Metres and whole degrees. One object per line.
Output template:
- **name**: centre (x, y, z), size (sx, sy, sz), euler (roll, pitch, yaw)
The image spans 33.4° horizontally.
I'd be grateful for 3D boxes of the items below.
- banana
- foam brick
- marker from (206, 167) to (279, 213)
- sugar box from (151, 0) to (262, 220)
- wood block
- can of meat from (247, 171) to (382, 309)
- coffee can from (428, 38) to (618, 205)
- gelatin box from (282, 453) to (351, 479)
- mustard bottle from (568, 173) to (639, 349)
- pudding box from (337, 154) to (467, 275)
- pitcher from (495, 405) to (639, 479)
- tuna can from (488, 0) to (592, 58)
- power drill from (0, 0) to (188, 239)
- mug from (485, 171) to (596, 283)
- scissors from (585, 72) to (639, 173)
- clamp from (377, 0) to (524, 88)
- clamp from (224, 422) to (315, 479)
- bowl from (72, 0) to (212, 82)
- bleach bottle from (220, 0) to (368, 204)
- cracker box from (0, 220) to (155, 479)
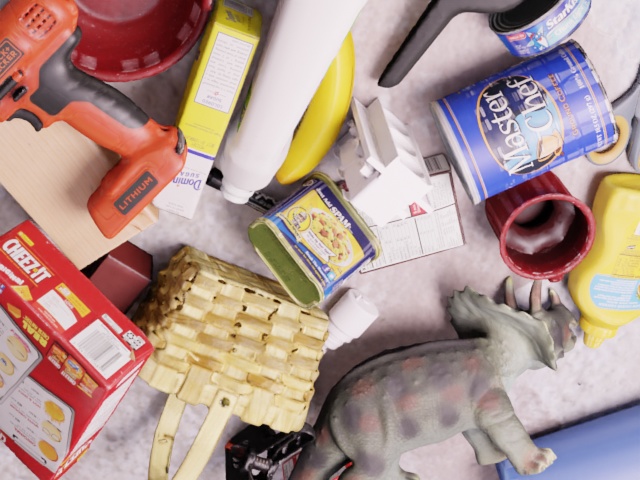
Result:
- **banana**: centre (-0.003, -0.139, 0.966), size (0.070, 0.037, 0.198), euler (10, 118, 14)
- **foam brick**: centre (-0.203, 0.041, 1.029), size (0.051, 0.053, 0.078), euler (33, 109, -23)
- **marker**: centre (-0.058, -0.037, 1.023), size (0.121, 0.020, 0.020), euler (27, 112, -21)
- **sugar box**: centre (-0.100, -0.116, 0.930), size (0.048, 0.093, 0.176), euler (21, 114, -12)
- **wood block**: centre (-0.237, -0.089, 0.929), size (0.091, 0.090, 0.206), euler (-31, 119, 10)
- **can of meat**: centre (-0.006, 0.001, 0.992), size (0.102, 0.083, 0.058), euler (52, 148, -1)
- **coffee can**: centre (0.183, -0.107, 0.968), size (0.140, 0.103, 0.102), euler (-24, 120, 5)
- **gelatin box**: centre (0.002, 0.256, 1.165), size (0.089, 0.073, 0.030), euler (-35, 118, 12)
- **mustard bottle**: centre (0.305, 0.028, 1.086), size (0.096, 0.058, 0.192), euler (3, 119, -18)
- **pudding box**: centre (0.079, -0.024, 1.038), size (0.113, 0.039, 0.090), euler (-14, 121, 3)
- **pitcher**: centre (0.326, 0.262, 1.192), size (0.243, 0.145, 0.149), euler (-16, 108, 6)
- **tuna can**: centre (0.191, -0.199, 0.927), size (0.086, 0.086, 0.033), euler (-37, 119, 13)
- **power drill**: centre (-0.214, -0.086, 0.846), size (0.184, 0.057, 0.187), euler (-41, 117, 15)
- **mug**: centre (0.213, -0.012, 1.038), size (0.093, 0.081, 0.117), euler (-23, 120, 5)
- **scissors**: centre (0.294, -0.150, 1.009), size (0.096, 0.016, 0.202), euler (-12, 120, -1)
- **clamp**: centre (0.114, -0.219, 0.914), size (0.210, 0.036, 0.164), euler (-9, 124, 15)
- **clamp**: centre (-0.057, 0.224, 1.099), size (0.039, 0.172, 0.120), euler (33, 88, -22)
- **bowl**: centre (-0.170, -0.216, 0.885), size (0.162, 0.055, 0.162), euler (-3, 120, -6)
- **bleach bottle**: centre (-0.029, -0.137, 0.907), size (0.068, 0.102, 0.251), euler (22, 127, -7)
- **cracker box**: centre (-0.256, 0.108, 0.970), size (0.164, 0.072, 0.214), euler (44, 136, 6)
